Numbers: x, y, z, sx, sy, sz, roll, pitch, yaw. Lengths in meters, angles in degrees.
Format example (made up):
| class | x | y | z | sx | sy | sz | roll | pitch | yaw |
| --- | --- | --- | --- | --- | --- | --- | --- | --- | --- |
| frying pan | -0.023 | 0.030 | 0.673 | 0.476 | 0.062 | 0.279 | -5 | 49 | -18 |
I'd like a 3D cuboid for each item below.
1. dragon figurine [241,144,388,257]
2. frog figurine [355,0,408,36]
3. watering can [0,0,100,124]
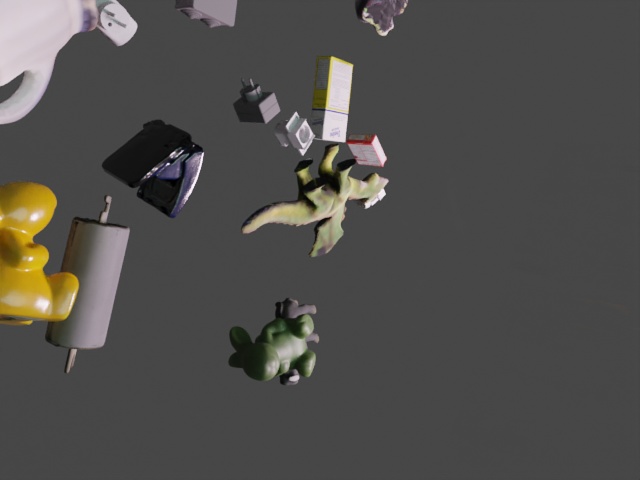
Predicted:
| class | x | y | z | sx | sy | sz | roll | pitch | yaw |
| --- | --- | --- | --- | --- | --- | --- | --- | --- | --- |
| dragon figurine | 0.003 | -0.057 | 1.133 | 0.416 | 0.237 | 0.123 | -38 | 46 | -28 |
| frog figurine | 0.145 | -0.577 | 1.202 | 0.123 | 0.163 | 0.134 | 5 | -31 | 1 |
| watering can | -0.355 | -0.279 | 0.516 | 0.104 | 0.229 | 0.339 | 24 | -34 | 19 |
